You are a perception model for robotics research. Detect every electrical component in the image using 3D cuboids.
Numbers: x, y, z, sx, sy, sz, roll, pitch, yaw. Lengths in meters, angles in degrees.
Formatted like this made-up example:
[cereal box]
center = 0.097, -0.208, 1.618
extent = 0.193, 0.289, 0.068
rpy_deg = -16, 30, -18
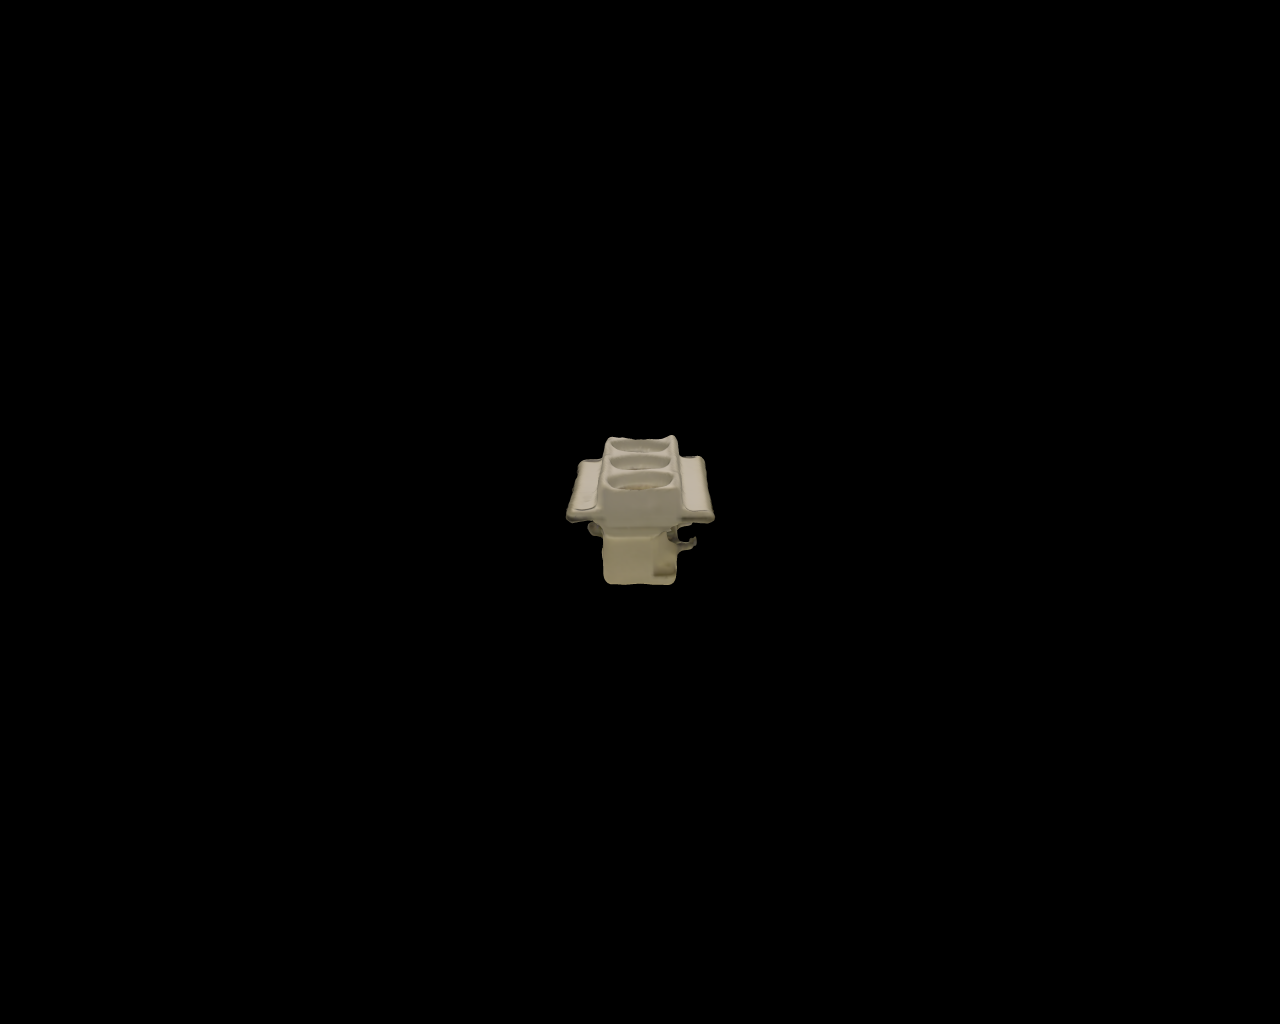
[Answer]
[electrical component]
center = 0.001, -0.003, 0.650
extent = 0.079, 0.063, 0.121
rpy_deg = 0, 17, 0
